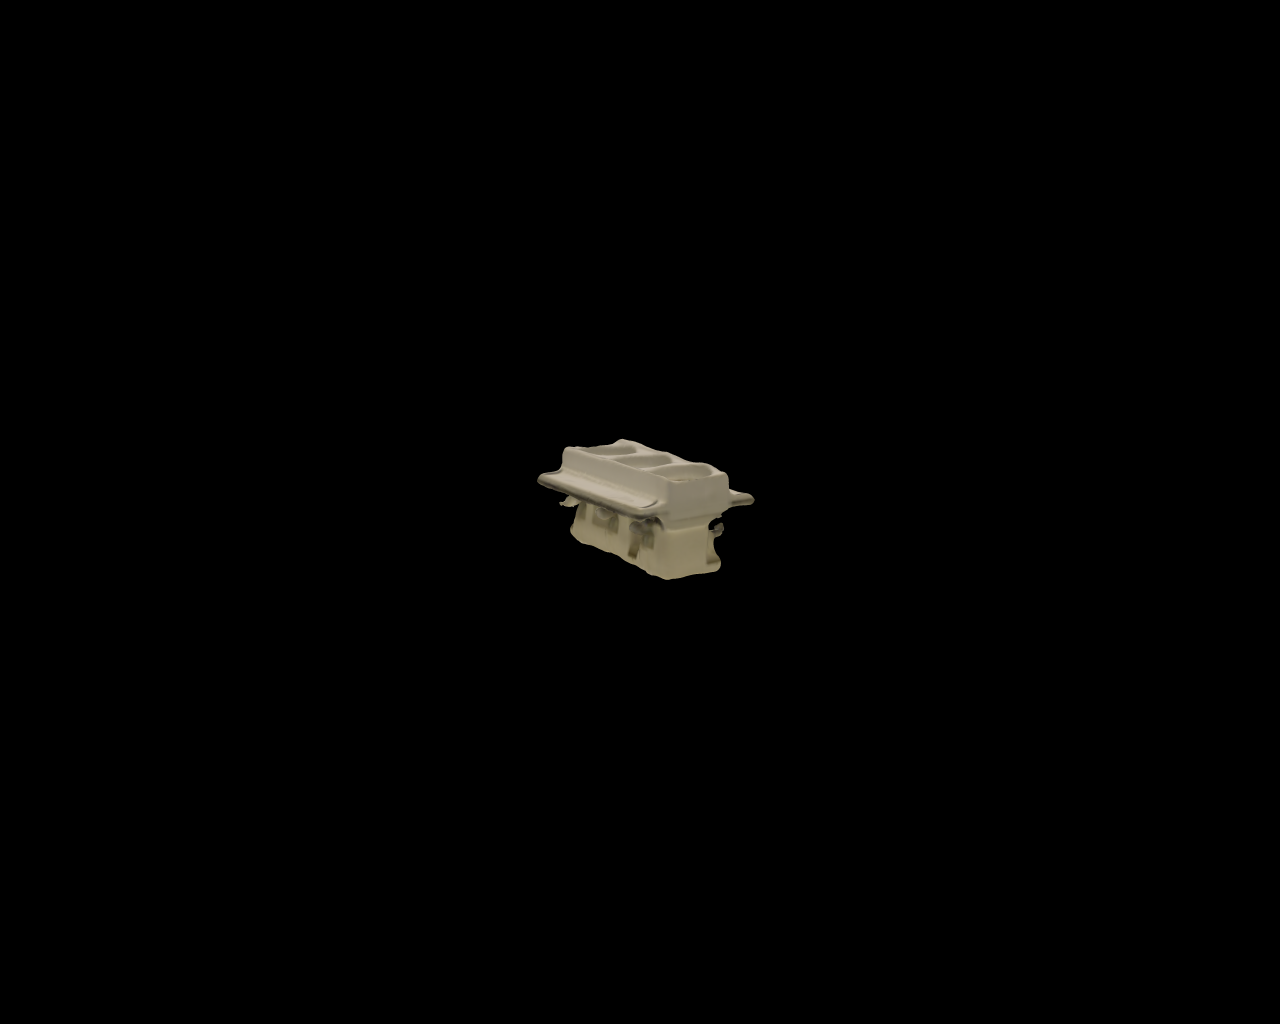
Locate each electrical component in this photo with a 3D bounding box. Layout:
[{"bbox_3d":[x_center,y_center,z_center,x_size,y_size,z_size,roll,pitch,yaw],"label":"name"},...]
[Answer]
[{"bbox_3d":[0.001,-0.003,0.650,0.079,0.063,0.121,-8,16,-31],"label":"electrical component"}]
